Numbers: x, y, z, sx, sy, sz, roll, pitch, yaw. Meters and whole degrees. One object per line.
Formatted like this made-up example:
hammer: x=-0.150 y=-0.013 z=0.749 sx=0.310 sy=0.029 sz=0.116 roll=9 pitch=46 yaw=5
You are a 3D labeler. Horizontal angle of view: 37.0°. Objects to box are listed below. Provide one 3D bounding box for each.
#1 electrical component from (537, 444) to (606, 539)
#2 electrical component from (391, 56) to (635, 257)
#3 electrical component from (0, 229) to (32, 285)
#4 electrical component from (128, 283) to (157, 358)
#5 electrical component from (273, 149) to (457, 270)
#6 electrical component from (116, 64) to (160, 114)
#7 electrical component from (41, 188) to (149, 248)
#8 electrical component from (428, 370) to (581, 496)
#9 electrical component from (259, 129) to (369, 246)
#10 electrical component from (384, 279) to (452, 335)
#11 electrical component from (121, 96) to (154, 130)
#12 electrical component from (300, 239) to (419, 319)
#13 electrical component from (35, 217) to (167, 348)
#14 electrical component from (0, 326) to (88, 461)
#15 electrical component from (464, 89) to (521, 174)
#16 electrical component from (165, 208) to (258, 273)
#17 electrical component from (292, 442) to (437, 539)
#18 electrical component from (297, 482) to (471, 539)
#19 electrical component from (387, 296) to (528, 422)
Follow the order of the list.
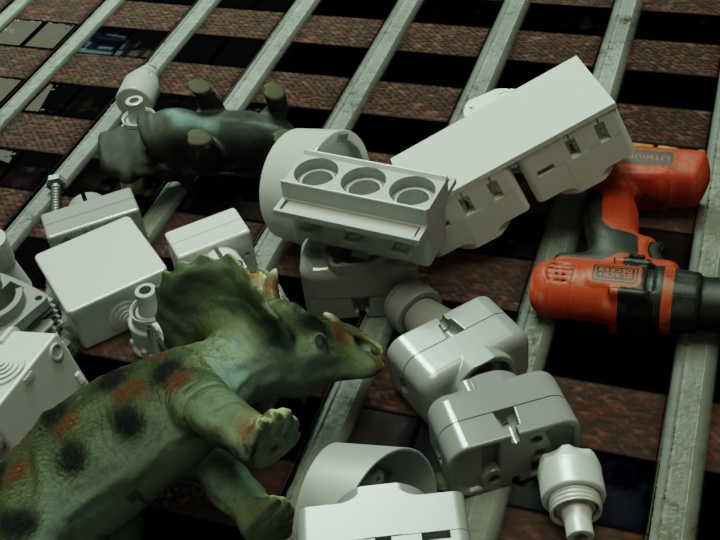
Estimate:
electrical component: x=0.141 y=0.150 z=0.711 sx=0.043 sy=0.043 sz=0.062 roll=-4 pitch=43 yaw=4
electrical component: x=0.129 y=-0.095 z=0.924 sx=0.186 sy=0.060 sz=0.105 roll=-28 pitch=31 yaw=9
electrical component: x=-0.316 y=-0.004 z=0.933 sx=0.044 sy=0.065 sz=0.044 roll=-4 pitch=42 yaw=4
electrical component: x=-0.166 y=0.038 z=0.866 sx=0.048 sy=0.062 sz=0.048 roll=-4 pitch=42 yaw=4
electrical component: x=0.005 y=-0.047 z=0.843 sx=0.121 sy=0.063 sz=0.078 roll=13 pitch=46 yaw=21
electrical component: x=-0.234 y=-0.195 z=1.152 sx=0.040 sy=0.040 sz=0.078 roll=0 pitch=42 yaw=9
electrical component: x=-0.245 y=-0.046 z=0.982 sx=0.083 sy=0.047 sz=0.075 roll=-19 pitch=43 yaw=-13
electrical component: x=0.098 y=0.111 z=0.753 sx=0.095 sy=0.053 sz=0.059 roll=-14 pitch=42 yaw=-7
electrical component: x=-0.044 y=-0.073 z=0.942 sx=0.060 sy=0.108 sz=0.108 roll=13 pitch=46 yaw=30
electrical component: x=0.050 y=0.038 z=0.847 sx=0.045 sy=0.045 sz=0.055 roll=-27 pitch=45 yaw=-20
electrical component: x=-0.219 y=-0.144 z=1.076 sx=0.048 sy=0.062 sz=0.048 roll=-4 pitch=42 yaw=4
electrical component: x=0.000 y=0.000 z=0.886 sx=0.095 sy=0.059 sz=0.053 roll=-4 pitch=42 yaw=5
electrical component: x=-0.215 y=0.011 z=0.914 sx=0.100 sy=0.048 sz=0.099 roll=-26 pitch=45 yaw=-19
electrical component: x=-0.241 y=0.102 z=0.782 sx=0.048 sy=0.099 sz=0.099 roll=1 pitch=41 yaw=28
electrical component: x=0.136 y=-0.130 z=1.016 sx=0.080 sy=0.051 sz=0.080 roll=-4 pitch=42 yaw=4
electrical component: x=-0.120 y=-0.005 z=0.919 sx=0.066 sy=0.047 sz=0.076 roll=-22 pitch=44 yaw=-15
electrical component: x=0.002 y=0.158 z=0.685 sx=0.064 sy=0.099 sz=0.099 roll=7 pitch=43 yaw=25
electrical component: x=0.019 y=0.190 z=0.605 sx=0.089 sy=0.150 sz=0.061 roll=-7 pitch=43 yaw=1
electrical component: x=0.076 y=0.069 z=0.802 sx=0.095 sy=0.053 sz=0.059 roll=-25 pitch=45 yaw=-18
